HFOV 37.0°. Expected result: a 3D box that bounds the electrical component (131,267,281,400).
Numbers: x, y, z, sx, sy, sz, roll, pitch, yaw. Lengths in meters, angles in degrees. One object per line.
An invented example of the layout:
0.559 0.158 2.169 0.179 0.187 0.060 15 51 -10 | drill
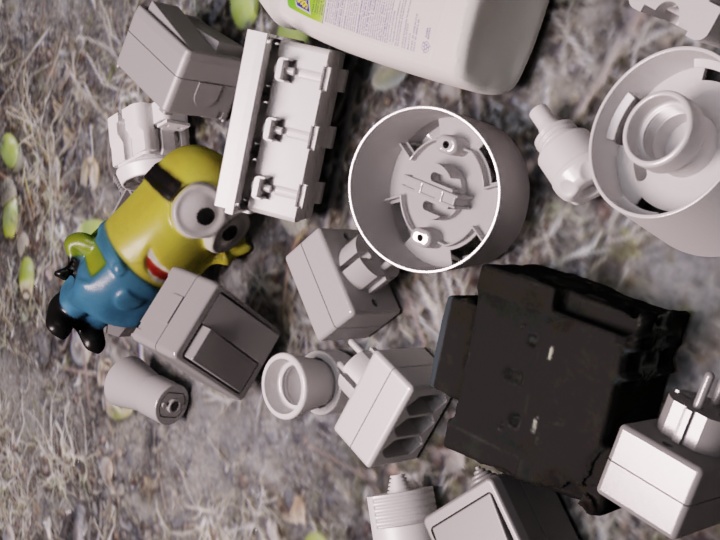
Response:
-0.104 0.051 0.783 0.061 0.096 0.061 19 73 42 | electrical component

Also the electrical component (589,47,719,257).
0.170 -0.062 0.551 0.099 0.064 0.099 -20 62 44 | electrical component

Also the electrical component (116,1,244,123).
-0.140 -0.166 0.835 0.096 0.062 0.061 44 119 35 | electrical component

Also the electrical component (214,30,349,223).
-0.053 -0.098 0.744 0.063 0.079 0.121 15 102 13 | electrical component

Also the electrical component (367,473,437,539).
0.030 0.170 0.682 0.043 0.043 0.081 -17 78 43 | electrical component

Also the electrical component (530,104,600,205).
0.116 -0.068 0.607 0.035 0.035 0.061 -48 56 33 | electrical component

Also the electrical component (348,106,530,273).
0.050 -0.047 0.650 0.099 0.064 0.099 0 90 44 | electrical component

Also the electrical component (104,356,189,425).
-0.172 0.101 0.880 0.065 0.044 0.044 19 103 38 | electrical component

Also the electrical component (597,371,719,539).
0.166 0.085 0.536 0.047 0.066 0.076 30 110 40 | electrical component

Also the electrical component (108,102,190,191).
-0.168 -0.097 0.866 0.078 0.058 0.057 -19 74 42 | electrical component

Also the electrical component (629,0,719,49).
0.184 -0.157 0.526 0.050 0.056 0.089 42 117 36 | electrical component

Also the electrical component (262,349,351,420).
-0.032 0.077 0.734 0.045 0.055 0.045 0 90 44 | electrical component

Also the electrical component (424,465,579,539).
0.082 0.158 0.619 0.062 0.061 0.096 -42 62 36 | electrical component

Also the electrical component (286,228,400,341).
0.000 0.000 0.709 0.077 0.047 0.065 -39 64 36 | electrical component

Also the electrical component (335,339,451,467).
0.012 0.076 0.697 0.077 0.047 0.065 44 119 35 | electrical component
